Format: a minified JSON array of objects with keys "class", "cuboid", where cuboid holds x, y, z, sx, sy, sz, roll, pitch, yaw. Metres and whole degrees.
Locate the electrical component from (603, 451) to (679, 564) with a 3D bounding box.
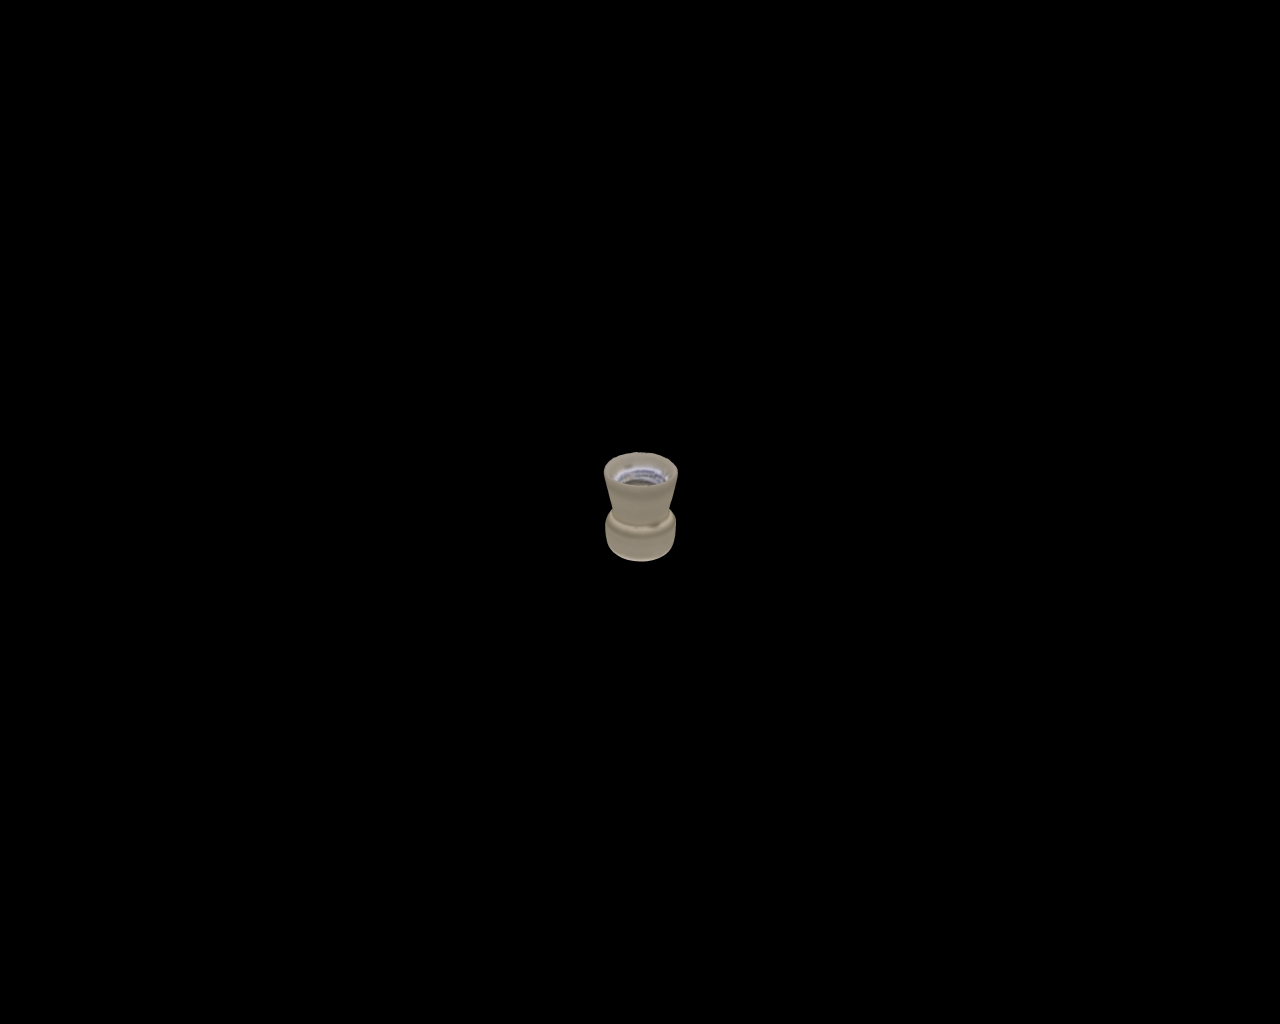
[{"class":"electrical component","cuboid":[0.001,-0.003,0.650,0.045,0.055,0.045,0,31,0]}]
